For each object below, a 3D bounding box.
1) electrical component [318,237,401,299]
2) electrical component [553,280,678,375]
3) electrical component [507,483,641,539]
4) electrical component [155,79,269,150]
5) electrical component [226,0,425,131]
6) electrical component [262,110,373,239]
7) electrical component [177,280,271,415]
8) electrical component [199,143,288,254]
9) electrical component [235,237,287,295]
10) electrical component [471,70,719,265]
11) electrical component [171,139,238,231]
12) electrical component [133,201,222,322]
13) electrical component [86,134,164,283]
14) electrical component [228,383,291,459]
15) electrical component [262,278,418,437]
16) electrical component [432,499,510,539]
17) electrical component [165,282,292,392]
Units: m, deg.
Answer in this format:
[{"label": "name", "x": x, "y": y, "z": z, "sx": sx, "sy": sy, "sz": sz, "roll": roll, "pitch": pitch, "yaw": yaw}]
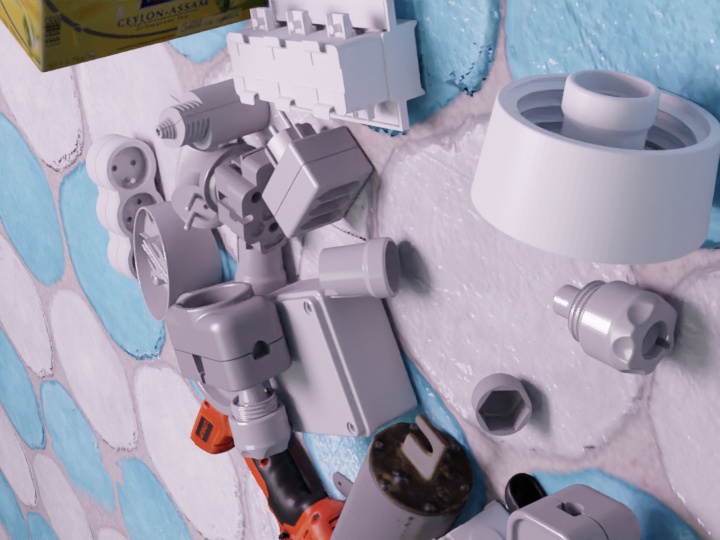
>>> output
[{"label": "electrical component", "x": 0.000, "y": 0.000, "z": 0.711, "sx": 0.046, "sy": 0.040, "sz": 0.040, "roll": -5, "pitch": 109, "yaw": 18}, {"label": "electrical component", "x": 0.128, "y": 0.025, "z": 0.555, "sx": 0.062, "sy": 0.043, "sz": 0.043, "roll": 27, "pitch": 131, "yaw": 47}, {"label": "electrical component", "x": 0.120, "y": 0.170, "z": 0.592, "sx": 0.054, "sy": 0.059, "sz": 0.095, "roll": 22, "pitch": 119, "yaw": 50}, {"label": "electrical component", "x": -0.111, "y": -0.111, "z": 0.781, "sx": 0.043, "sy": 0.081, "sz": 0.043, "roll": 33, "pitch": 135, "yaw": 41}, {"label": "electrical component", "x": -0.026, "y": -0.128, "z": 0.662, "sx": 0.121, "sy": 0.063, "sz": 0.078, "roll": 20, "pitch": 126, "yaw": 49}, {"label": "electrical component", "x": -0.039, "y": -0.074, "z": 0.732, "sx": 0.076, "sy": 0.047, "sz": 0.065, "roll": 58, "pitch": 146, "yaw": 16}, {"label": "electrical component", "x": -0.101, "y": 0.060, "z": 0.894, "sx": 0.108, "sy": 0.060, "sz": 0.108, "roll": 34, "pitch": 135, "yaw": 41}, {"label": "electrical component", "x": -0.082, "y": -0.059, "z": 0.794, "sx": 0.057, "sy": 0.058, "sz": 0.078, "roll": 37, "pitch": 141, "yaw": 36}, {"label": "electrical component", "x": -0.078, "y": -0.008, "z": 0.839, "sx": 0.040, "sy": 0.040, "sz": 0.046, "roll": 23, "pitch": 122, "yaw": 48}, {"label": "electrical component", "x": 0.107, "y": -0.054, "z": 0.480, "sx": 0.108, "sy": 0.108, "sz": 0.060, "roll": 34, "pitch": 129, "yaw": 40}, {"label": "electrical component", "x": -0.124, "y": -0.063, "z": 0.840, "sx": 0.043, "sy": 0.079, "sz": 0.077, "roll": 12, "pitch": 132, "yaw": 2}, {"label": "electrical component", "x": -0.166, "y": -0.011, "z": 0.940, "sx": 0.099, "sy": 0.064, "sz": 0.099, "roll": 33, "pitch": 135, "yaw": 41}, {"label": "electrical component", "x": -0.220, "y": -0.059, "z": 0.999, "sx": 0.074, "sy": 0.052, "sz": 0.138, "roll": 20, "pitch": 126, "yaw": 49}, {"label": "electrical component", "x": -0.077, "y": 0.105, "z": 0.795, "sx": 0.043, "sy": 0.043, "sz": 0.062, "roll": 9, "pitch": 117, "yaw": 53}, {"label": "electrical component", "x": -0.023, "y": 0.062, "z": 0.785, "sx": 0.109, "sy": 0.056, "sz": 0.108, "roll": -9, "pitch": 103, "yaw": 57}, {"label": "electrical component", "x": 0.079, "y": 0.215, "z": 0.730, "sx": 0.061, "sy": 0.062, "sz": 0.096, "roll": 47, "pitch": 143, "yaw": 28}, {"label": "electrical component", "x": -0.098, "y": 0.046, "z": 0.778, "sx": 0.095, "sy": 0.054, "sz": 0.059, "roll": 6, "pitch": 115, "yaw": 54}]
